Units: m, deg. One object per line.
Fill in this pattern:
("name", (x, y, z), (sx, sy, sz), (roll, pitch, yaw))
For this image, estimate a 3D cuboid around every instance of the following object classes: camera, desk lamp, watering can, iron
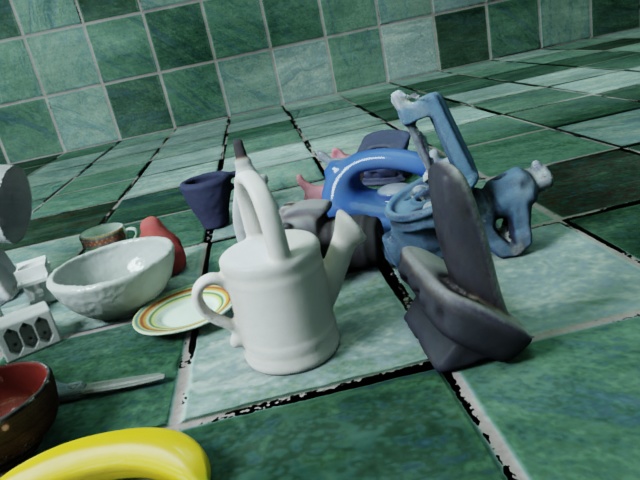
("camera", (0.007, 0.003, 0.726), (0.136, 0.101, 0.143), (-5, 21, 18))
("desk lamp", (-0.536, -0.003, 0.881), (0.203, 0.214, 0.118), (-12, 20, 0))
("watering can", (-0.040, 0.022, 0.566), (0.173, 0.194, 0.100), (-27, 25, -35))
("iron", (0.111, -0.067, 0.793), (0.257, 0.141, 0.119), (-2, 22, 24))

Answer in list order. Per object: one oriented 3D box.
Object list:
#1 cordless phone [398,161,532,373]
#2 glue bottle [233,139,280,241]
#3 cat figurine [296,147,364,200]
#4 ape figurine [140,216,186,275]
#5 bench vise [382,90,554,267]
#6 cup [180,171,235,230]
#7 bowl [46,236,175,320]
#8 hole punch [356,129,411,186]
("cordless phone", (0.120, 0.009, 0.523), (0.094, 0.185, 0.147), (-15, 20, -8))
("glue bottle", (-0.104, -0.070, 0.876), (0.078, 0.173, 0.037), (-9, 21, 9))
("cat figurine", (0.023, -0.098, 0.960), (0.128, 0.118, 0.067), (-12, 20, 1))
("ape figurine", (-0.244, 0.007, 0.868), (0.078, 0.092, 0.075), (-26, 24, -33))
("bench vise", (0.164, -0.083, 0.694), (0.208, 0.220, 0.121), (-17, 21, -14))
("cup", (-0.187, -0.073, 1.045), (0.118, 0.095, 0.091), (-19, 22, -20))
("bowl", (-0.268, 0.059, 0.767), (0.167, 0.075, 0.167), (-10, 20, 4))
("hole punch", (0.122, -0.160, 1.110), (0.108, 0.091, 0.101), (1, 24, 31))
